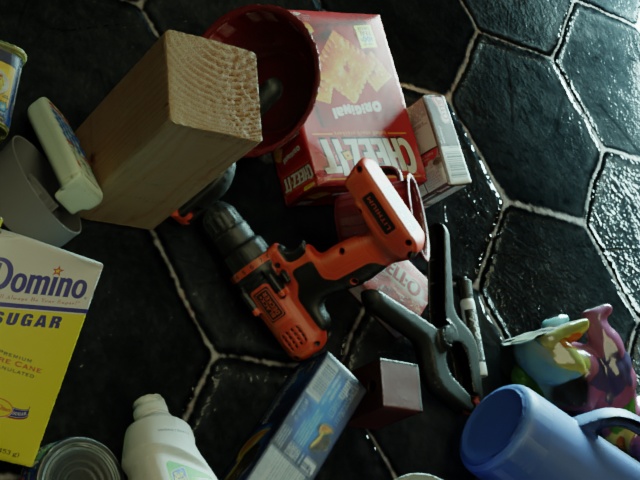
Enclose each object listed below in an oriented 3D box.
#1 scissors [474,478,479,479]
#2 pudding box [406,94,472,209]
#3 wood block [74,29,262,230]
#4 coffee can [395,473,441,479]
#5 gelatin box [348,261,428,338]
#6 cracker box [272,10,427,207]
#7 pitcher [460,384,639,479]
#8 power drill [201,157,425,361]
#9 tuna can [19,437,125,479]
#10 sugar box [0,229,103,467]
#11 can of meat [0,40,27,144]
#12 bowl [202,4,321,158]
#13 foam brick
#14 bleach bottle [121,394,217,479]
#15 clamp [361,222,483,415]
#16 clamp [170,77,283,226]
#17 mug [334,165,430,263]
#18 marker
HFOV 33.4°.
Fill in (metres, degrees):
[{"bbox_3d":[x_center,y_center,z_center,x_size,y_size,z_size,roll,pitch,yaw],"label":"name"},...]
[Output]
[{"bbox_3d":[0.118,0.266,1.124,0.201,0.016,0.096,-38,94,-41],"label":"scissors"},{"bbox_3d":[0.120,-0.100,1.245,0.039,0.090,0.113,-4,73,-36],"label":"pudding box"},{"bbox_3d":[-0.145,-0.093,0.966,0.090,0.207,0.091,9,64,-34],"label":"wood block"},{"bbox_3d":[0.063,0.278,0.984,0.102,0.141,0.103,9,66,-22],"label":"coffee can"},{"bbox_3d":[0.078,0.052,1.183,0.089,0.030,0.073,45,50,-12],"label":"gelatin box"},{"bbox_3d":[0.018,-0.151,1.203,0.163,0.072,0.214,-5,74,-37],"label":"cracker box"},{"bbox_3d":[0.277,0.254,1.156,0.242,0.145,0.149,38,56,-20],"label":"pitcher"},{"bbox_3d":[-0.007,0.001,1.049,0.184,0.188,0.057,54,19,0],"label":"power drill"},{"bbox_3d":[-0.207,0.209,0.892,0.086,0.034,0.086,19,59,-36],"label":"tuna can"},{"bbox_3d":[-0.251,0.087,0.869,0.093,0.048,0.176,21,85,-28],"label":"sugar box"},{"bbox_3d":[-0.322,-0.140,0.956,0.102,0.058,0.084,18,61,-30],"label":"can of meat"},{"bbox_3d":[-0.061,-0.161,1.117,0.055,0.162,0.162,14,58,-64],"label":"bowl"},{"bbox_3d":[0.060,0.158,1.090,0.051,0.078,0.053,12,61,-31],"label":"foam brick"},{"bbox_3d":[-0.105,0.242,0.893,0.102,0.068,0.251,25,32,-49],"label":"bleach bottle"},{"bbox_3d":[0.120,0.104,1.154,0.164,0.036,0.210,-30,105,-46],"label":"clamp"},{"bbox_3d":[-0.103,-0.097,1.065,0.039,0.120,0.171,32,63,-56],"label":"clamp"},{"bbox_3d":[0.063,-0.026,1.109,0.093,0.081,0.117,55,27,-59],"label":"mug"},{"bbox_3d":[0.176,0.101,1.241,0.020,0.020,0.121,8,65,-34],"label":"marker"}]
